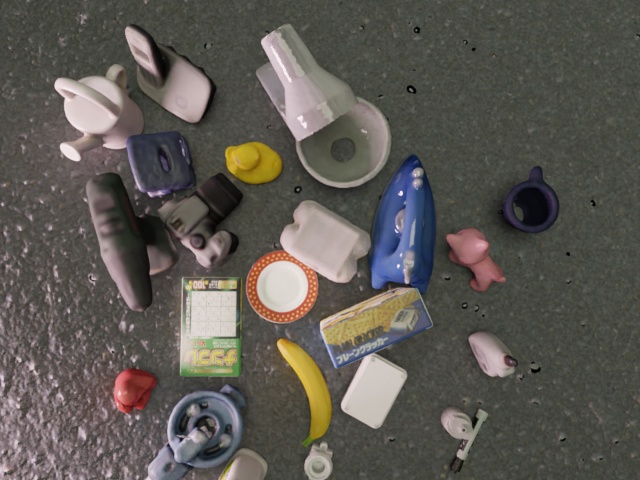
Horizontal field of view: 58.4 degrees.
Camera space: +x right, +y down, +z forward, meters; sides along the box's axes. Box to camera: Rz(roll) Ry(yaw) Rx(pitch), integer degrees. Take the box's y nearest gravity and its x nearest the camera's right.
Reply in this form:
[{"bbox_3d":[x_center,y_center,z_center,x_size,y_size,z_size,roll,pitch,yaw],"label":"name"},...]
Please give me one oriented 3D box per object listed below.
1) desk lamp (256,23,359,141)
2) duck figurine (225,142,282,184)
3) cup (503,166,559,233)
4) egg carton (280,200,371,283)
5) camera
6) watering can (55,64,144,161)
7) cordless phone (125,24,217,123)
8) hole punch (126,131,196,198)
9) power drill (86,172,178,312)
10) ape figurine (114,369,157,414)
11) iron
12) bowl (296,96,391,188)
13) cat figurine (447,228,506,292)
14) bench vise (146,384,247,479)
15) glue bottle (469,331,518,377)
[{"bbox_3d":[-0.032,-0.258,0.966,0.118,0.213,0.203,-33,86,-2],"label":"desk lamp"},{"bbox_3d":[-0.120,-0.143,1.020,0.104,0.086,0.077,13,86,1],"label":"duck figurine"},{"bbox_3d":[0.363,-0.067,1.013,0.091,0.095,0.118,9,86,1],"label":"cup"},{"bbox_3d":[0.009,0.004,1.018,0.150,0.069,0.107,30,86,2],"label":"egg carton"},{"bbox_3d":[-0.193,-0.042,1.005,0.137,0.101,0.143,-44,87,-3],"label":"camera"},{"bbox_3d":[-0.378,-0.218,0.970,0.101,0.194,0.173,2,86,0],"label":"watering can"},{"bbox_3d":[-0.259,-0.287,0.981,0.147,0.185,0.094,31,86,2],"label":"cordless phone"},{"bbox_3d":[-0.280,-0.140,1.016,0.101,0.091,0.109,-16,86,-1],"label":"hole punch"},{"bbox_3d":[-0.304,0.007,0.947,0.075,0.208,0.230,-24,86,-2],"label":"power drill"},{"bbox_3d":[-0.324,0.260,0.986,0.078,0.092,0.076,-28,86,-2],"label":"ape figurine"},{"bbox_3d":[0.154,-0.039,0.987,0.118,0.141,0.258,6,86,0],"label":"iron"},{"bbox_3d":[0.041,-0.171,1.029,0.167,0.074,0.167,0,86,0],"label":"bowl"},{"bbox_3d":[0.273,0.028,0.994,0.067,0.117,0.128,-41,87,-3],"label":"cat figurine"},{"bbox_3d":[-0.202,0.340,0.917,0.121,0.219,0.207,25,86,2],"label":"bench vise"},{"bbox_3d":[0.296,0.195,0.954,0.037,0.173,0.078,-23,86,-2],"label":"glue bottle"}]
